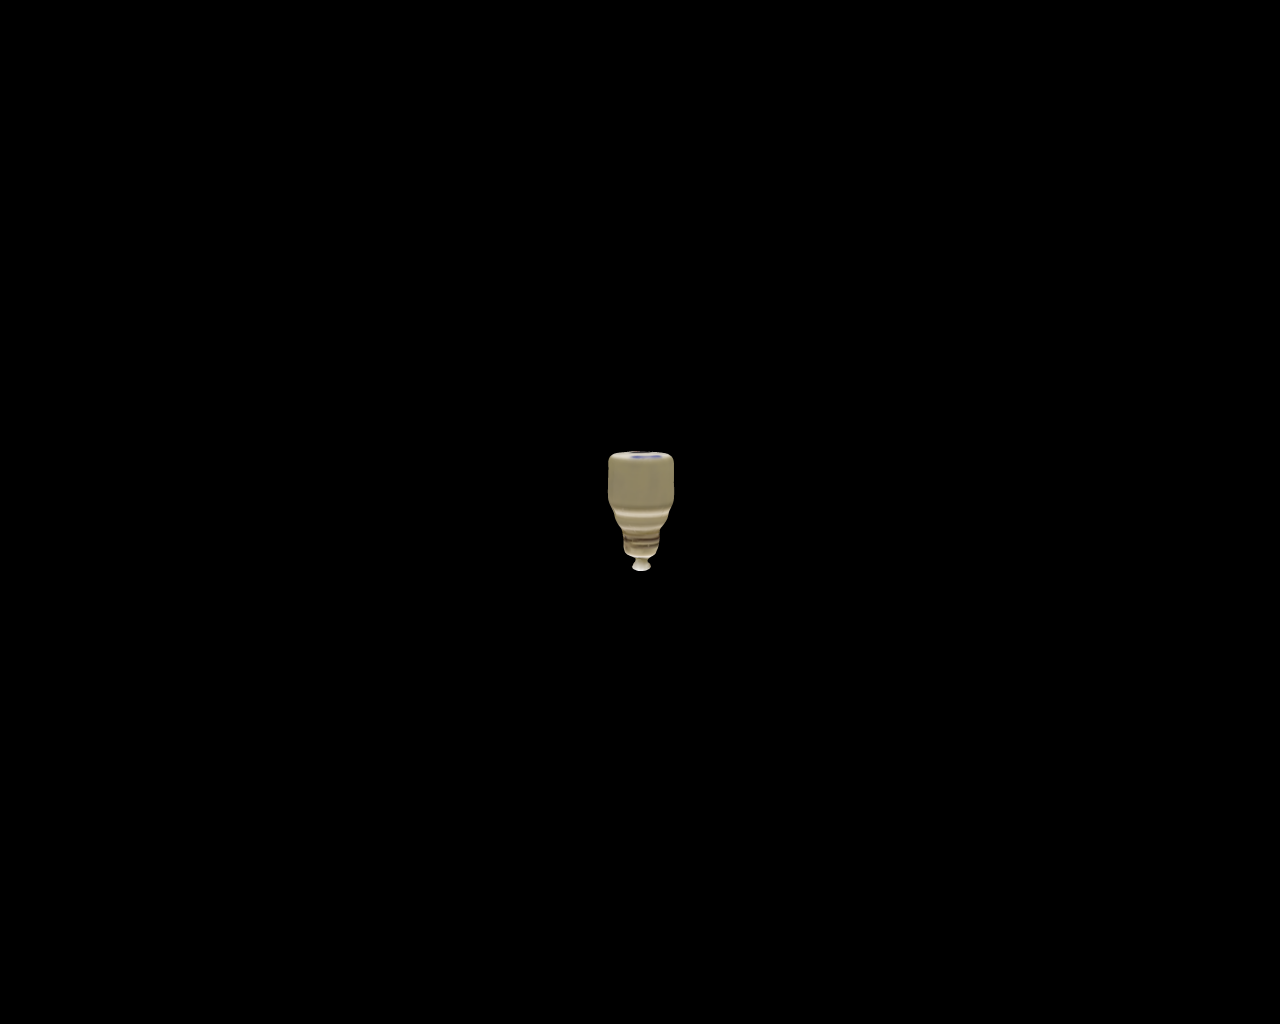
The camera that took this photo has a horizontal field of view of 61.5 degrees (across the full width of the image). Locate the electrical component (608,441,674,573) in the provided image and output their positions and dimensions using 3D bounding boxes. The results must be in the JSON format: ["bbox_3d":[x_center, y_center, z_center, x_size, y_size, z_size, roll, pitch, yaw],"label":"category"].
[{"bbox_3d":[0.001,-0.003,0.650,0.040,0.078,0.040,0,9,0],"label":"electrical component"}]
